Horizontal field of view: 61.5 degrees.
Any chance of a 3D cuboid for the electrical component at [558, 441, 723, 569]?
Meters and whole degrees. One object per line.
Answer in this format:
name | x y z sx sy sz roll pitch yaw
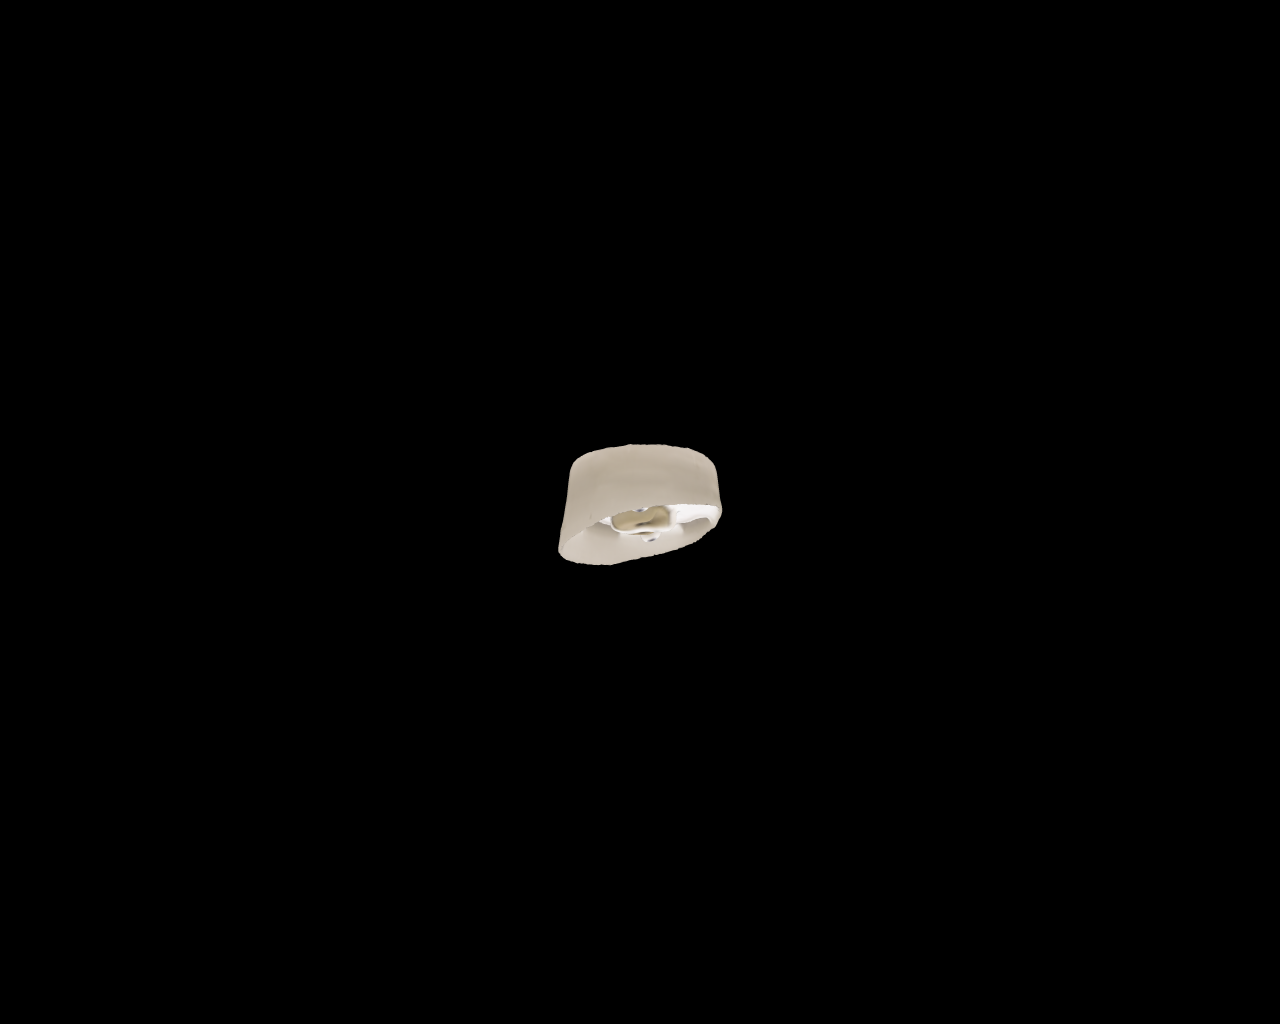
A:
electrical component | 0.001 -0.003 0.650 0.099 0.064 0.099 0 -18 0
